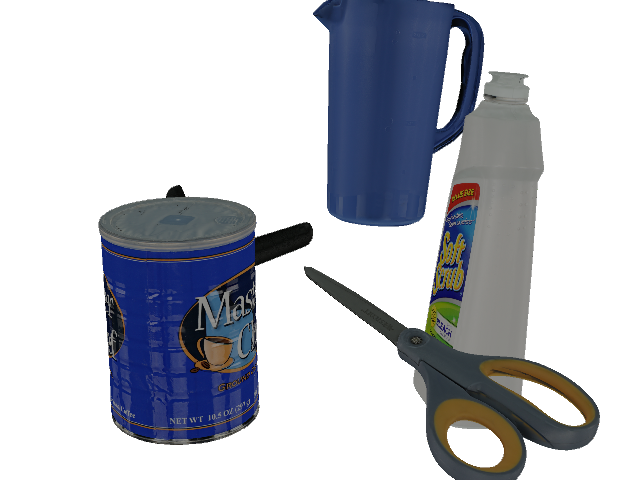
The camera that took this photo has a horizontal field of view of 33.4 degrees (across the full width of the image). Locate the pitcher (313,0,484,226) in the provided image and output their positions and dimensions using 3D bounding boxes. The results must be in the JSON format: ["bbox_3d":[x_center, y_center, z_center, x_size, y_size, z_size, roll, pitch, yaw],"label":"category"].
[{"bbox_3d":[0.078,-0.142,1.151,0.149,0.243,0.144,10,14,29],"label":"pitcher"}]

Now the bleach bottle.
[{"bbox_3d":[0.119,0.004,0.776,0.068,0.251,0.102,2,14,-11],"label":"bleach bottle"}]

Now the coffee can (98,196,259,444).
[{"bbox_3d":[-0.093,0.051,0.719,0.103,0.140,0.103,0,18,0],"label":"coffee can"}]

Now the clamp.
[{"bbox_3d":[-0.121,0.016,1.072,0.165,0.036,0.209,20,38,16],"label":"clamp"}]

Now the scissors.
[{"bbox_3d":[0.048,0.071,0.575,0.202,0.016,0.096,21,42,29],"label":"scissors"}]
